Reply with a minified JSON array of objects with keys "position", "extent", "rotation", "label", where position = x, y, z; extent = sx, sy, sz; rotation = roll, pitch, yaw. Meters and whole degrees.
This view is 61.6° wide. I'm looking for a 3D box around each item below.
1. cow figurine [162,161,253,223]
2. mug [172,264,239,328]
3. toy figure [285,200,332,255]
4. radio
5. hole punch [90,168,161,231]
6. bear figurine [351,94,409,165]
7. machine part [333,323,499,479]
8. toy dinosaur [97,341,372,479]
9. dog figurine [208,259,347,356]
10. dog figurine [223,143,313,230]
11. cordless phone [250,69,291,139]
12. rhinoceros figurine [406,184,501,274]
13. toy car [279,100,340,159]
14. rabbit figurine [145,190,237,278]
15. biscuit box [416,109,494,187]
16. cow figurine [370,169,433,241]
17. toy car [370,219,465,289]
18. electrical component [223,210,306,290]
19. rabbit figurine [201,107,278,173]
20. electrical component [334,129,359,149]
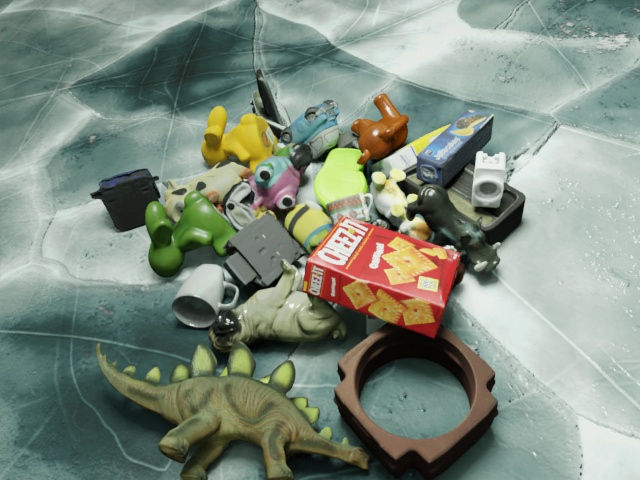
[{"position":[-0.252,-0.106,1.159],"extent":[0.127,0.085,0.195],"rotation":[32,57,32],"label":"cow figurine"},{"position":[-0.200,0.092,0.970],"extent":[0.110,0.080,0.107],"rotation":[-3,38,11],"label":"mug"},{"position":[-0.003,-0.005,1.030],"extent":[0.089,0.082,0.180],"rotation":[-21,50,-13],"label":"toy figure"},{"position":[0.279,-0.083,1.060],"extent":[0.131,0.073,0.230],"rotation":[-34,52,-21],"label":"radio"},{"position":[-0.407,-0.099,1.162],"extent":[0.142,0.115,0.092],"rotation":[-16,39,-7],"label":"hole punch"},{"position":[0.117,-0.235,1.160],"extent":[0.132,0.120,0.196],"rotation":[48,28,8],"label":"bear figurine"},{"position":[0.138,0.226,0.788],"extent":[0.201,0.087,0.201],"rotation":[-34,51,-19],"label":"machine part"},{"position":[-0.151,0.253,0.801],"extent":[0.472,0.104,0.199],"rotation":[12,42,7],"label":"toy dinosaur"},{"position":[-0.073,0.151,0.901],"extent":[0.190,0.121,0.172],"rotation":[-46,66,-2],"label":"dog figurine"},{"position":[-0.102,-0.124,1.135],"extent":[0.191,0.108,0.219],"rotation":[-36,17,23],"label":"dog figurine"},{"position":[-0.131,-0.340,1.290],"extent":[0.089,0.184,0.147],"rotation":[-16,47,0],"label":"cordless phone"},{"position":[0.240,-0.021,0.950],"extent":[0.190,0.112,0.073],"rotation":[49,61,-1],"label":"rhinoceros figurine"},{"position":[-0.009,-0.242,1.231],"extent":[0.162,0.103,0.109],"rotation":[-28,6,44],"label":"toy car"},{"position":[-0.262,-0.001,1.026],"extent":[0.170,0.159,0.121],"rotation":[-43,44,-3],"label":"rabbit figurine"},{"position":[0.270,-0.185,1.069],"extent":[0.059,0.062,0.203],"rotation":[27,53,32],"label":"biscuit box"},{"position":[0.154,-0.050,1.050],"extent":[0.068,0.098,0.167],"rotation":[-19,66,-17],"label":"cow figurine"},{"position":[0.167,0.024,0.970],"extent":[0.202,0.089,0.053],"rotation":[24,55,29],"label":"toy car"},{"position":[-0.111,0.027,0.997],"extent":[0.115,0.058,0.134],"rotation":[48,63,1],"label":"electrical component"},{"position":[-0.203,-0.217,1.228],"extent":[0.173,0.162,0.122],"rotation":[-10,57,24],"label":"rabbit figurine"},{"position":[0.057,-0.230,1.268],"extent":[0.063,0.021,0.094],"rotation":[-31,51,-19],"label":"electrical component"}]
